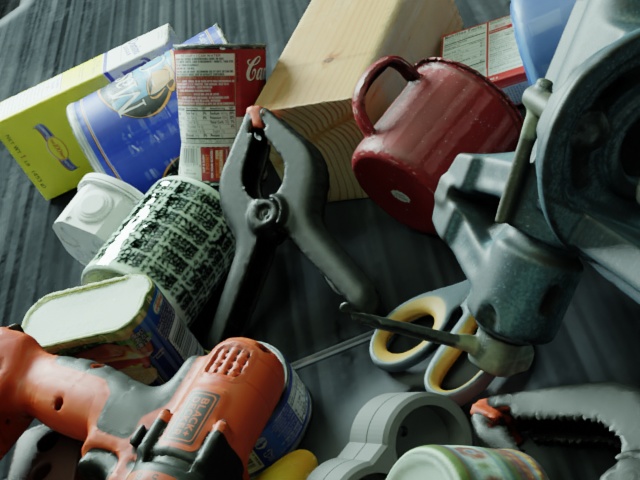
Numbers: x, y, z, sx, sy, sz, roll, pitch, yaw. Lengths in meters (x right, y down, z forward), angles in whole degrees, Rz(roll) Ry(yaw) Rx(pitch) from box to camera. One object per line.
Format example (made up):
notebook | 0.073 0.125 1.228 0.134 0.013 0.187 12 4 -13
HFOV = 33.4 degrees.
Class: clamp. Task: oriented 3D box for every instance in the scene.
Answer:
clamp | -0.018 -0.010 0.693 0.120 0.039 0.171 -7 74 20
clamp | 0.154 0.109 0.475 0.164 0.036 0.210 -45 35 -10

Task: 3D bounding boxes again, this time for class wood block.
wood block | 0.034 -0.132 0.816 0.091 0.090 0.206 -5 42 30

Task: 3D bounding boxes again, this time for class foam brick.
foam brick | -0.152 0.151 0.632 0.053 0.051 0.078 -20 36 14

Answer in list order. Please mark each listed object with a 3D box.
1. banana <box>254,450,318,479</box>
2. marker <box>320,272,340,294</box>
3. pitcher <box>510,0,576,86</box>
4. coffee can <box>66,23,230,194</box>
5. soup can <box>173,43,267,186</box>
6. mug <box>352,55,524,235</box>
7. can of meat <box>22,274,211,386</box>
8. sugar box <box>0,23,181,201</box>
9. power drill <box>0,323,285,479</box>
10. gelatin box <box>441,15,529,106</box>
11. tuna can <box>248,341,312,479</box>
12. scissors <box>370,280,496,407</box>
banana | -0.083 0.178 0.563 0.198 0.037 0.070 -30 36 1
marker | -0.005 0.001 0.741 0.020 0.020 0.121 -33 35 -4
pitcher | 0.243 -0.151 0.648 0.243 0.149 0.145 -18 37 22
coffee can | -0.119 -0.098 0.871 0.140 0.102 0.103 -29 35 1
soup can | -0.073 -0.093 0.787 0.068 0.102 0.068 0 9 0
mug | 0.067 -0.066 0.694 0.081 0.117 0.093 -51 21 -19
can of meat | -0.131 0.073 0.686 0.102 0.084 0.057 -14 38 21
sugar box | -0.189 -0.111 0.946 0.176 0.093 0.048 -22 37 11
power drill | -0.130 0.119 0.570 0.188 0.057 0.184 8 43 24
gelatin box | 0.128 -0.130 0.797 0.073 0.030 0.089 -15 37 22
tuna can | -0.050 0.102 0.636 0.086 0.033 0.086 -19 37 15
scissors | 0.097 0.018 0.649 0.096 0.016 0.201 0 45 36
